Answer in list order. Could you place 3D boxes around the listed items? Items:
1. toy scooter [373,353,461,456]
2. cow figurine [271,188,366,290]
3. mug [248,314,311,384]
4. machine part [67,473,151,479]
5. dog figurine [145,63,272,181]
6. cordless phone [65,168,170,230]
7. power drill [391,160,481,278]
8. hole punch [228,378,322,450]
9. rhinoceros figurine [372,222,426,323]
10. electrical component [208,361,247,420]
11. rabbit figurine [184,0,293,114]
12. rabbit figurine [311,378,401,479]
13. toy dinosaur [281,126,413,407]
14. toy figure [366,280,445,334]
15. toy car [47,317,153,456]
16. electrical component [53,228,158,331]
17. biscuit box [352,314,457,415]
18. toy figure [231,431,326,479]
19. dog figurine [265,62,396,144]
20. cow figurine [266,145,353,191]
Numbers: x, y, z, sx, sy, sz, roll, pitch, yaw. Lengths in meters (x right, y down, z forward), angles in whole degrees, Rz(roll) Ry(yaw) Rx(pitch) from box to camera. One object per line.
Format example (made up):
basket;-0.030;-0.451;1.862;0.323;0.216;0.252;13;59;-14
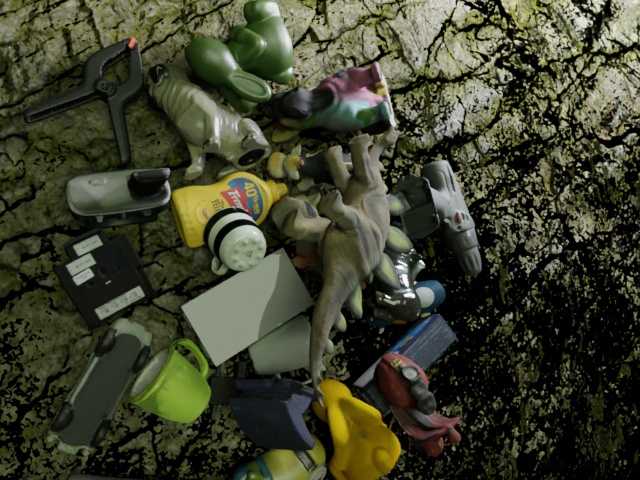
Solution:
toy scooter;0.160;0.264;0.850;0.075;0.135;0.183;-28;91;-20
cow figurine;-0.002;-0.003;0.912;0.194;0.085;0.127;41;32;-23
mug;-0.059;0.189;0.878;0.107;0.081;0.109;-17;94;-11
machine part;-0.277;0.379;0.761;0.243;0.079;0.079;15;77;-18
dog figurine;-0.181;-0.206;0.885;0.172;0.121;0.190;-3;62;-54
cordless phone;-0.286;-0.070;0.768;0.146;0.184;0.088;-9;90;-22
power drill;0.221;-0.039;0.976;0.207;0.086;0.232;-2;74;-49
hole punch;-0.069;0.262;0.814;0.115;0.142;0.092;44;49;-46
rhinoceros figurine;0.133;0.052;0.946;0.112;0.073;0.190;-2;55;1
electrical component;-0.147;0.241;0.861;0.063;0.021;0.094;9;78;-20
rabbit figurine;-0.138;-0.293;0.890;0.170;0.121;0.159;-25;99;-31
rabbit figurine;0.042;0.303;0.871;0.122;0.162;0.173;-33;77;-10
toy dinosaur;0.049;0.004;0.816;0.198;0.105;0.471;44;57;-27
toy figure;0.155;0.117;0.979;0.154;0.057;0.064;-20;51;-21
toy car;-0.317;0.212;0.784;0.073;0.056;0.201;32;73;-21
electrical component;-0.324;0.052;0.803;0.115;0.058;0.134;-28;92;-24
biscuit box;0.154;0.216;0.960;0.203;0.059;0.062;-39;96;-21
toy figure;-0.073;0.367;0.841;0.180;0.082;0.089;-16;90;-20
dog figurine;0.016;-0.232;0.958;0.219;0.191;0.108;-10;89;12
cow figurine;-0.004;-0.122;0.931;0.167;0.098;0.068;3;87;-21
